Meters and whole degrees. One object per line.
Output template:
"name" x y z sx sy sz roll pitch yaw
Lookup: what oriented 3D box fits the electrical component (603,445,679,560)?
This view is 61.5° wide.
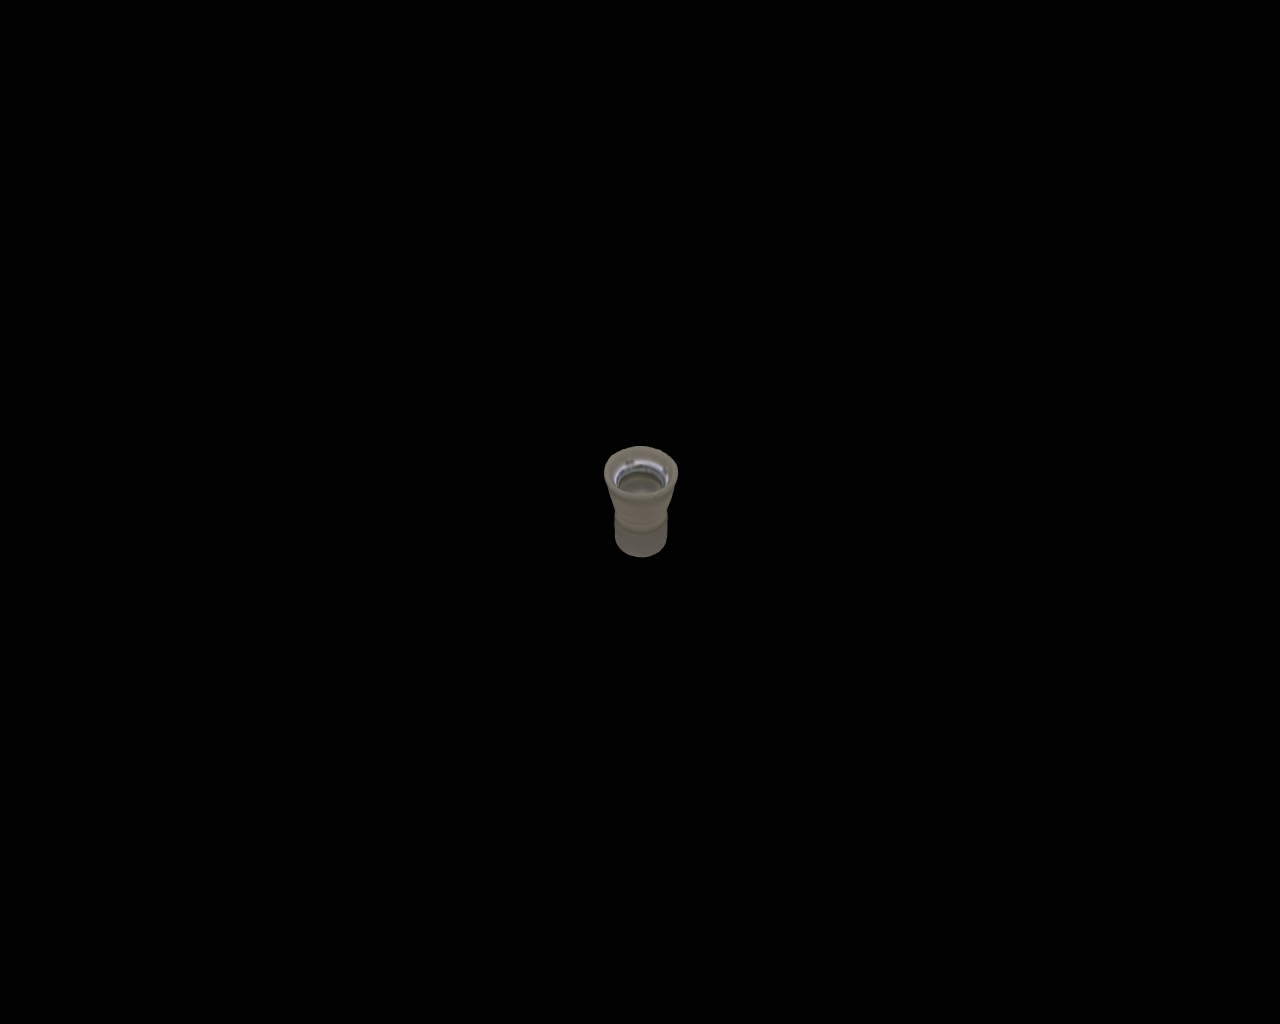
"electrical component" 0.001 -0.003 0.650 0.044 0.044 0.065 0 -43 0
